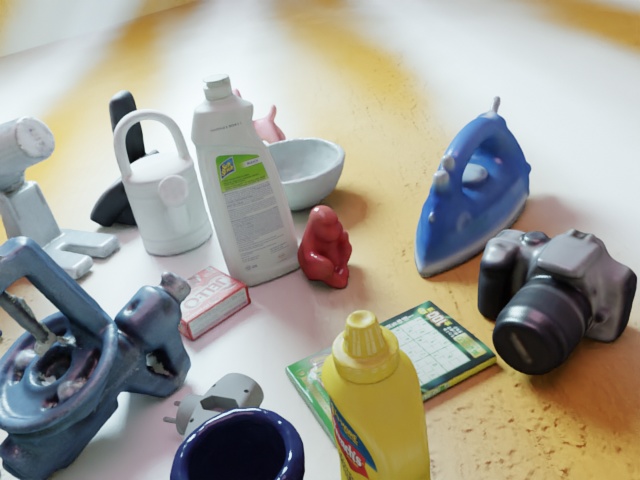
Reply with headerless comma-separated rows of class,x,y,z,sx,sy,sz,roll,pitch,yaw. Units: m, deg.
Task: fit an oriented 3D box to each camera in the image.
camera,0.208,0.053,0.549,0.142,0.101,0.137,20,42,38

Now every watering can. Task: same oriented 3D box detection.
watering can,-0.213,-0.082,0.782,0.172,0.194,0.101,19,41,37

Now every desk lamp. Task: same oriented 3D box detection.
desk lamp,-0.410,-0.067,0.787,0.202,0.214,0.118,5,34,21

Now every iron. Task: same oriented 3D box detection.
iron,0.185,-0.078,0.726,0.118,0.142,0.259,13,38,32

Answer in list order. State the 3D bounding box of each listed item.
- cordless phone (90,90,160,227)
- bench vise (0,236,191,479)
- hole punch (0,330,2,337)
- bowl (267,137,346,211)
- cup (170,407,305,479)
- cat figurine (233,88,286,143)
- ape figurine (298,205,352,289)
cordless phone,-0.309,-0.125,0.884,0.094,0.185,0.147,0,32,14
bench vise,-0.217,0.073,0.507,0.121,0.220,0.208,5,34,21
hole punch,-0.444,0.090,0.660,0.108,0.091,0.101,13,38,32
bowl,-0.040,-0.091,0.868,0.167,0.075,0.167,-6,31,4
cup,-0.050,0.190,0.395,0.091,0.095,0.117,-7,31,4
cat figurine,-0.136,-0.222,1.063,0.127,0.118,0.067,-3,32,10
ape figurine,0.006,0.002,0.689,0.075,0.092,0.078,21,42,39
